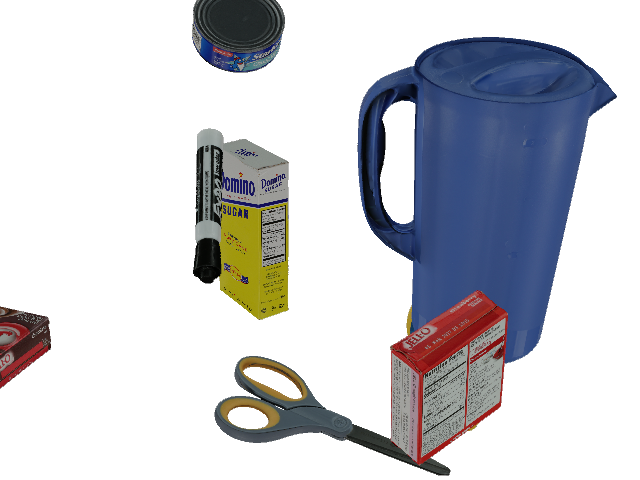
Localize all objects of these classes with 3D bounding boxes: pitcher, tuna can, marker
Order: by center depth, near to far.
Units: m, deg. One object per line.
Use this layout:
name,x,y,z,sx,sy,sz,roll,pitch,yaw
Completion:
marker,-0.076,-0.024,0.728,0.020,0.121,0.020,-2,-34,-2
pitcher,0.121,-0.027,0.832,0.149,0.243,0.144,25,37,34
tuna can,-0.078,-0.199,1.001,0.086,0.086,0.034,0,-32,-11

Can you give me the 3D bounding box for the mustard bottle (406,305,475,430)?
mustard bottle,0.142,0.108,1.176,0.096,0.192,0.058,12,14,22

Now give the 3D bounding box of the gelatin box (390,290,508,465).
gelatin box,0.077,0.083,0.651,0.073,0.089,0.030,-30,46,-27

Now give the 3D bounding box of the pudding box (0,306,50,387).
pudding box,-0.312,0.092,0.949,0.114,0.039,0.090,8,24,20

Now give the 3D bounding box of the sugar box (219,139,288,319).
sugar box,-0.075,-0.013,1.159,0.048,0.176,0.093,-17,29,-30

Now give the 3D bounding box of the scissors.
scissors,-0.002,0.160,0.873,0.202,0.016,0.096,31,45,26
